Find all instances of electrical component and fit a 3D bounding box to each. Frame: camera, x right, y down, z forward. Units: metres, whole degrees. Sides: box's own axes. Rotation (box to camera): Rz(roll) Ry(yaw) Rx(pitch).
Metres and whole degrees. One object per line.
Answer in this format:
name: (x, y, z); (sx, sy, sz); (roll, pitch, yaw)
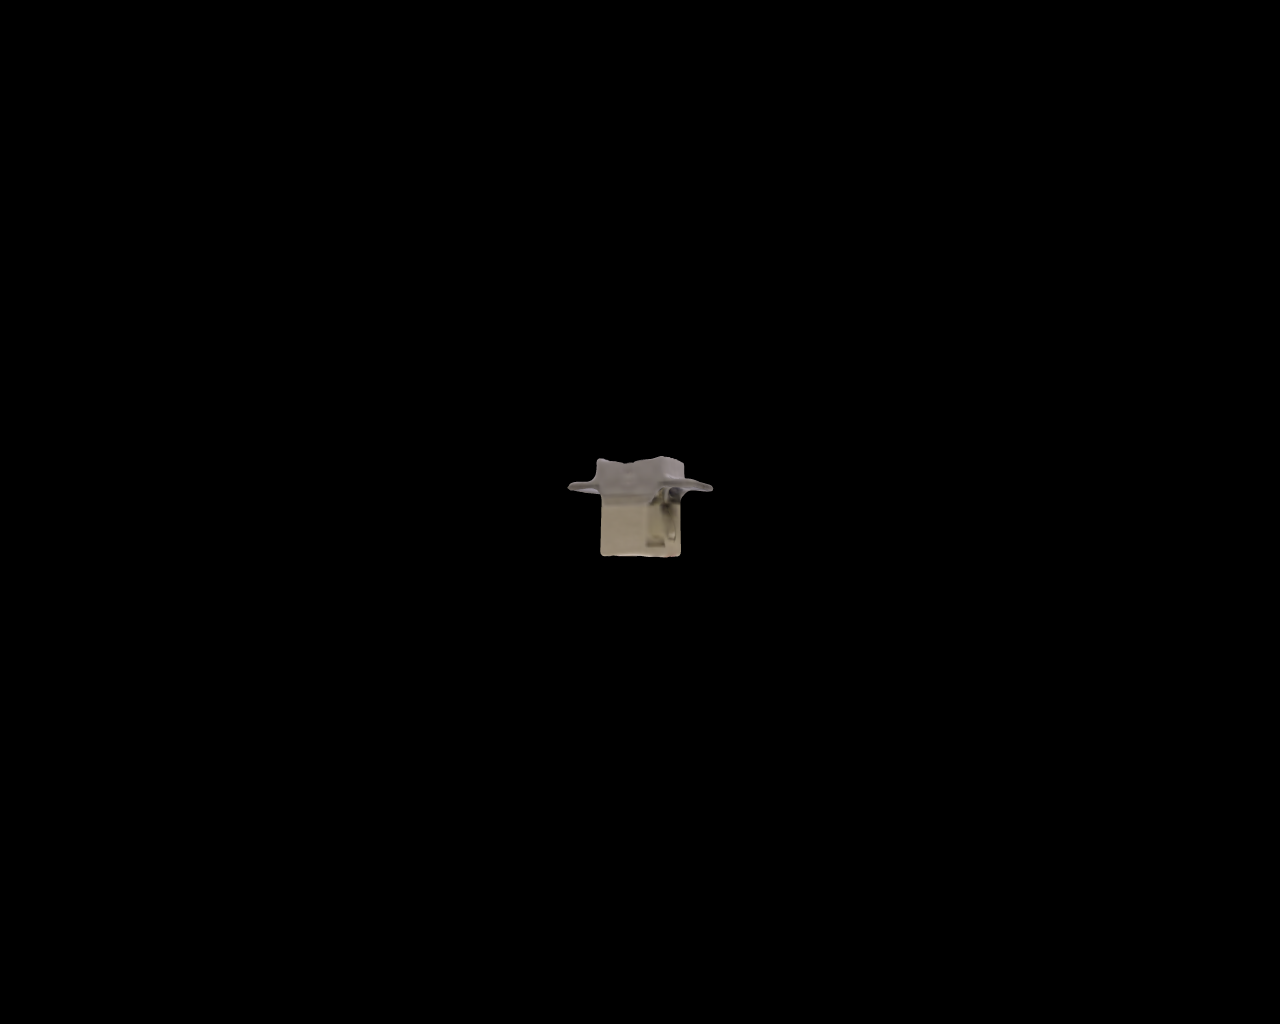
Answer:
electrical component: (0.001, -0.003, 0.650); (0.081, 0.063, 0.042); (-1, -4, 23)
